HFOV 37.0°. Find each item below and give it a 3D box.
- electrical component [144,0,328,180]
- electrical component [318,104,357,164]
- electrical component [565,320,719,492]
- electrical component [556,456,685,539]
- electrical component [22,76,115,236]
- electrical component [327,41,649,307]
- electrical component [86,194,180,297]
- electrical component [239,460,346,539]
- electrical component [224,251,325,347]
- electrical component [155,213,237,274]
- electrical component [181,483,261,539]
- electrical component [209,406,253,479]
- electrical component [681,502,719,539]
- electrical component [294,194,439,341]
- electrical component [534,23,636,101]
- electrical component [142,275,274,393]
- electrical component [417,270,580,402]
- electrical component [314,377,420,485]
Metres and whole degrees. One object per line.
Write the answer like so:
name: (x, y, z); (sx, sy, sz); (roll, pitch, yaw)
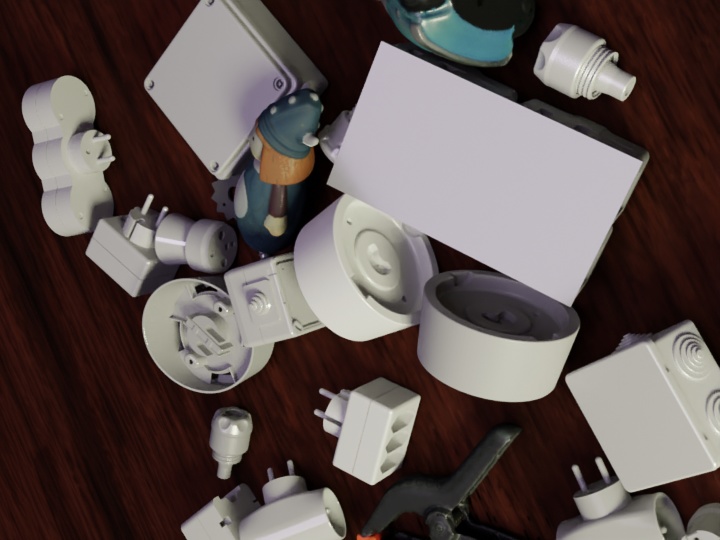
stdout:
electrical component: (-0.099, -0.146, 0.847); (0.108, 0.056, 0.108); (51, 120, 14)
electrical component: (0.003, -0.104, 0.801); (0.062, 0.048, 0.048); (-47, 74, 20)
electrical component: (0.194, 0.088, 0.698); (0.099, 0.048, 0.100); (62, 148, 7)
electrical component: (0.173, 0.169, 0.745); (0.077, 0.043, 0.079); (-27, 85, 32)
electrical component: (-0.245, -0.102, 0.946); (0.074, 0.052, 0.138); (-7, 95, 32)
electrical component: (0.086, -0.070, 0.730); (0.186, 0.060, 0.105); (28, 112, 13)
electrical component: (-0.188, -0.029, 0.928); (0.066, 0.047, 0.076); (39, 116, 20)
electrical component: (-0.059, 0.196, 0.888); (0.077, 0.044, 0.079); (-23, 57, 12)
electrical component: (-0.061, 0.021, 0.830); (0.061, 0.096, 0.061); (-16, 90, 35)
electrical component: (-0.137, -0.022, 0.899); (0.055, 0.045, 0.045); (11, 104, 29)
electrical component: (-0.106, 0.240, 0.924); (0.056, 0.050, 0.089); (-41, 77, 29)
electrical component: (-0.113, 0.150, 0.922); (0.035, 0.035, 0.061); (21, 111, 27)
electrical component: (0.233, 0.180, 0.709); (0.040, 0.046, 0.040); (6, 102, 31)
electrical component: (0.000, 0.000, 0.786); (0.060, 0.108, 0.108); (-28, 84, 38)
electrical component: (0.150, -0.132, 0.706); (0.062, 0.043, 0.043); (32, 114, 21)
electrical component: (-0.123, 0.051, 0.893); (0.099, 0.064, 0.099); (6, 102, 30)
electrical component: (0.091, 0.050, 0.740); (0.108, 0.108, 0.060); (23, 116, 26)
electrical component: (-0.003, 0.117, 0.841); (0.077, 0.047, 0.065); (23, 110, 26)
